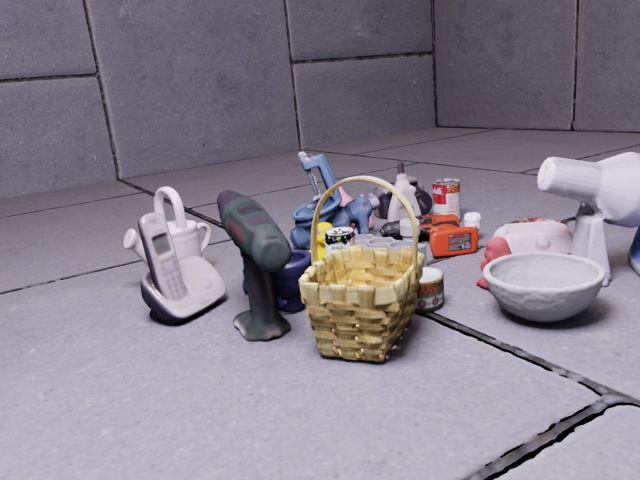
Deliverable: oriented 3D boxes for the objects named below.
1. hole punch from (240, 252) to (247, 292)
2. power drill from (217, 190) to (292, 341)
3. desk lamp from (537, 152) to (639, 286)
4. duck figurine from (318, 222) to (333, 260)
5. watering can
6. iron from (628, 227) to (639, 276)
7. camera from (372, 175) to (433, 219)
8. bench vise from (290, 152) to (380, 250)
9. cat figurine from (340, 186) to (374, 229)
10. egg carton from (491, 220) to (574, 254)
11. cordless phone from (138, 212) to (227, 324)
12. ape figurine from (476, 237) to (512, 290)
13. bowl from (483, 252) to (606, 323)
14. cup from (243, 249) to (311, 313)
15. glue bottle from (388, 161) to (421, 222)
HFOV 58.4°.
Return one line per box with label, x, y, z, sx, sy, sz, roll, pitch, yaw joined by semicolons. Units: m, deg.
hole punch;-0.101;0.041;1.087;0.101;0.091;0.108;-7;16;-5
power drill;-0.104;0.037;0.881;0.076;0.208;0.228;-13;17;-24
desk lamp;0.438;-0.036;0.941;0.203;0.214;0.118;-6;16;0
duck figurine;0.011;0.004;1.187;0.077;0.086;0.104;-7;16;-3
watering can;-0.297;-0.007;1.134;0.100;0.194;0.173;2;18;27
iron;0.579;-0.010;0.935;0.118;0.141;0.258;-5;16;2
camera;0.222;-0.112;1.497;0.143;0.101;0.136;-10;16;-15
bench vise;0.024;-0.098;1.296;0.208;0.220;0.121;-14;18;-28
cat figurine;0.068;-0.075;1.390;0.128;0.118;0.067;-20;21;-41
egg carton;0.399;0.009;1.064;0.150;0.069;0.107;-4;16;5
cordless phone;-0.240;0.036;0.977;0.093;0.185;0.148;3;18;28
ape figurine;0.295;0.038;0.954;0.076;0.092;0.078;1;17;24
bowl;0.327;0.076;0.842;0.167;0.075;0.167;-5;16;2
cup;-0.065;0.074;0.949;0.118;0.095;0.091;-11;16;-17
glue bottle;0.191;-0.094;1.311;0.078;0.173;0.037;-8;16;-9
